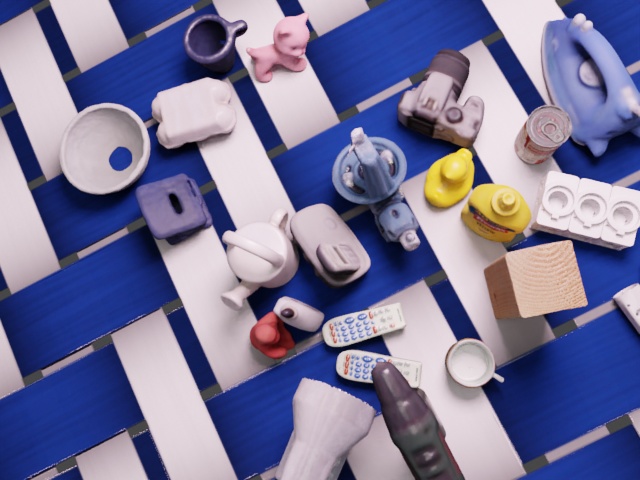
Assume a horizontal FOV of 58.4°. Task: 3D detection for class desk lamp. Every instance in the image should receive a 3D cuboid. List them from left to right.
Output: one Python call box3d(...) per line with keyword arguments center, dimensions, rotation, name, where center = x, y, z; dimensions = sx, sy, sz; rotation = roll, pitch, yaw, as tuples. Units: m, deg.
box3d(center=(0.000, 0.307, 0.854), dimensions=(0.117, 0.213, 0.203), rotation=(22, 85, 10), name="desk lamp")

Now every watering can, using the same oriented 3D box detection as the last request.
box3d(center=(-0.099, 0.029, 0.916), dimensions=(0.100, 0.194, 0.173), rotation=(4, 82, 8), name="watering can")

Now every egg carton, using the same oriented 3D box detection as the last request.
box3d(center=(-0.226, -0.228, 1.032), dimensions=(0.150, 0.069, 0.107), rotation=(-17, 80, 5), name="egg carton")

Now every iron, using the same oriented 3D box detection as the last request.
box3d(center=(0.438, -0.274, 0.919), dimensions=(0.118, 0.141, 0.258), rotation=(-25, 80, 3), name="iron")

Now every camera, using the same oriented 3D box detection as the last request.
box3d(center=(0.217, -0.246, 0.964), dimensions=(0.143, 0.101, 0.137), rotation=(23, 85, 10), name="camera")

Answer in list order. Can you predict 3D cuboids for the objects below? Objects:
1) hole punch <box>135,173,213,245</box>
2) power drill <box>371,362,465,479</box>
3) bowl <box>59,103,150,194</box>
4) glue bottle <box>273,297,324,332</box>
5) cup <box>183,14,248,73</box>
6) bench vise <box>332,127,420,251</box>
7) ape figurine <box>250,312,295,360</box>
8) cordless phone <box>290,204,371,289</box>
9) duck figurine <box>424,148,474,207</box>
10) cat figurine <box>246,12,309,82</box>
box3d(center=(-0.254, -0.059, 1.001), dimensions=(0.101, 0.091, 0.108), rotation=(-27, 79, 3), name="hole punch")
box3d(center=(0.141, 0.279, 0.843), dimensions=(0.075, 0.208, 0.229), rotation=(-29, 79, 3), name="power drill")
box3d(center=(-0.376, -0.157, 1.038), dimensions=(0.167, 0.075, 0.167), rotation=(-1, 82, 7), name="bowl")
box3d(center=(-0.040, 0.116, 0.907), dimensions=(0.078, 0.173, 0.037), rotation=(25, 86, 10), name="glue bottle")
box3d(center=(-0.176, -0.349, 1.030), dimensions=(0.117, 0.095, 0.091), rotation=(-25, 80, 3), name="cup")
box3d(center=(0.103, -0.090, 0.895), dimensions=(0.207, 0.220, 0.121), rotation=(43, 89, 11), name="bench vise")
box3d(center=(-0.084, 0.158, 0.948), dimensions=(0.076, 0.092, 0.078), rotation=(7, 83, 8), name="ape figurine")
box3d(center=(0.008, 0.003, 0.911), dimensions=(0.094, 0.185, 0.147), rotation=(-39, 79, 1), name="cordless phone")
box3d(center=(0.217, -0.107, 0.951), dimensions=(0.077, 0.086, 0.104), rotation=(36, 88, 11), name="duck figurine")
box3d(center=(-0.069, -0.344, 1.005), dimensions=(0.127, 0.118, 0.067), rotation=(-18, 80, 4), name="cat figurine")
